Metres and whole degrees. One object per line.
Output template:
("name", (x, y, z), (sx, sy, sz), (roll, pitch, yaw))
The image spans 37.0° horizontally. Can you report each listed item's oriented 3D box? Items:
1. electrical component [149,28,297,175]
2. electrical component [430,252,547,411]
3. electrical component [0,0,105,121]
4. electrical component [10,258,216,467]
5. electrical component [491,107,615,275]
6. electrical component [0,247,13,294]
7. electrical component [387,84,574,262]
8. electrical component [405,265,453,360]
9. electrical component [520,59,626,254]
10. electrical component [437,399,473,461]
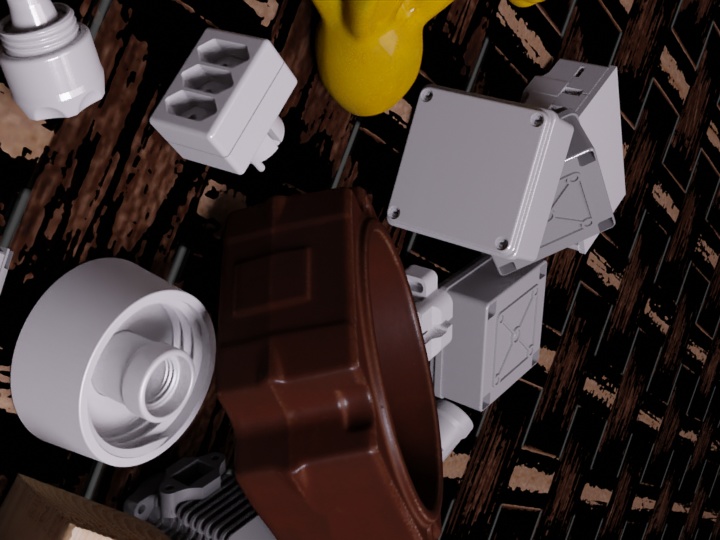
("electrical component", (-0.067, -0.085, 0.606), (0.065, 0.047, 0.076), (-62, 147, -16))
("electrical component", (0.113, 0.049, 0.939), (0.109, 0.056, 0.108), (-31, 130, -46))
("electrical component", (-0.143, -0.103, 0.486), (0.043, 0.043, 0.062), (-44, 138, -37))
("electrical component", (-0.124, 0.053, 0.577), (0.108, 0.060, 0.108), (-32, 131, -46))
("electrical component", (0.142, -0.062, 0.876), (0.109, 0.056, 0.108), (-24, 141, 7))
("electrical component", (-0.182, 0.008, 0.488), (0.040, 0.040, 0.046), (30, 74, -58))
("electrical component", (0.088, -0.071, 0.792), (0.056, 0.109, 0.108), (8, 99, -60))
("electrical component", (0.033, 0.044, 0.816), (0.057, 0.058, 0.078), (-36, 133, -47))
("electrical component", (0.190, -0.103, 0.974), (0.089, 0.062, 0.150), (-51, 142, -30))
("electrical component", (0.070, 0.142, 0.939), (0.046, 0.040, 0.040), (-49, 142, -22))
